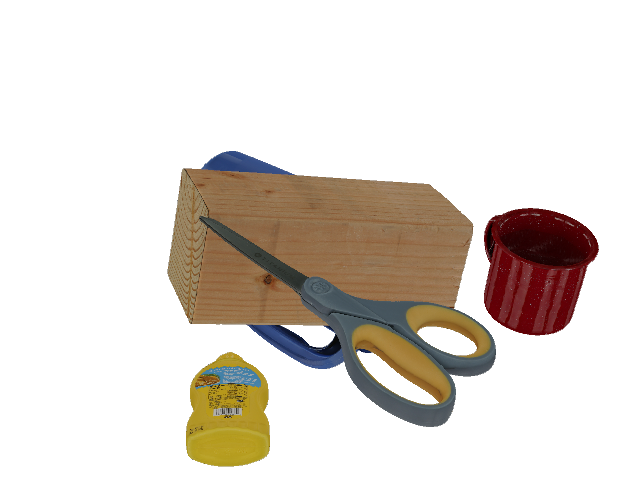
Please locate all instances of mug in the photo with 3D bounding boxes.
[{"bbox_3d":[0.185,0.024,0.957,0.093,0.081,0.117,-16,40,-28],"label":"mug"}]

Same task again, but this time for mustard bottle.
[{"bbox_3d":[-0.111,0.193,1.295,0.096,0.058,0.191,-2,27,-3],"label":"mustard bottle"}]

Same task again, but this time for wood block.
[{"bbox_3d":[-0.001,0.007,0.812,0.205,0.091,0.090,3,23,-21],"label":"wood block"}]

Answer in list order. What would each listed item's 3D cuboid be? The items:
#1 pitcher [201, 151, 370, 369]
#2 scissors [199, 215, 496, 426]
[{"bbox_3d":[-0.024,0.010,1.063,0.243,0.145,0.149,27,28,27],"label":"pitcher"},{"bbox_3d":[0.019,0.031,0.609,0.096,0.016,0.202,-15,42,-31],"label":"scissors"}]
